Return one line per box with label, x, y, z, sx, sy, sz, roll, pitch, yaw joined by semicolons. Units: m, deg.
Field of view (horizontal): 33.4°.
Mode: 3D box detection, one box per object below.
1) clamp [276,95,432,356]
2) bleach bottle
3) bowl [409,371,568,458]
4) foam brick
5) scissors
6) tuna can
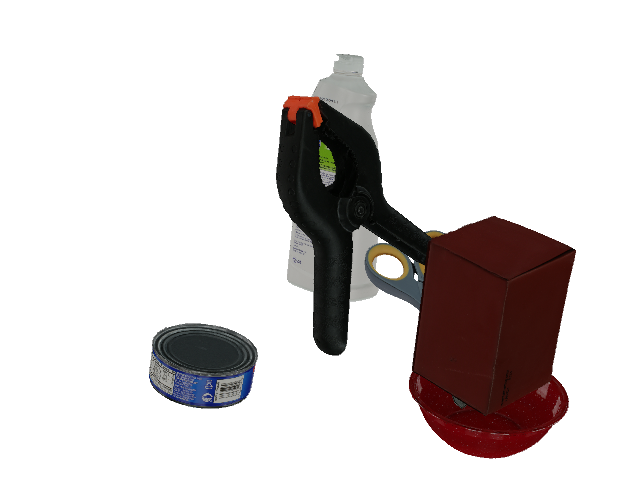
clamp;0.011;-0.011;0.706;0.039;0.171;0.120;0;41;48
bleach bottle;0.024;-0.069;1.131;0.103;0.251;0.067;16;16;36
bowl;0.169;0.175;1.094;0.162;0.055;0.162;2;24;-1
foam brick;0.083;0.035;0.524;0.052;0.078;0.051;-18;35;-38
scissors;0.080;0.061;0.922;0.096;0.016;0.201;4;43;6
tuna can;-0.095;0.101;0.866;0.086;0.034;0.086;9;21;-4
